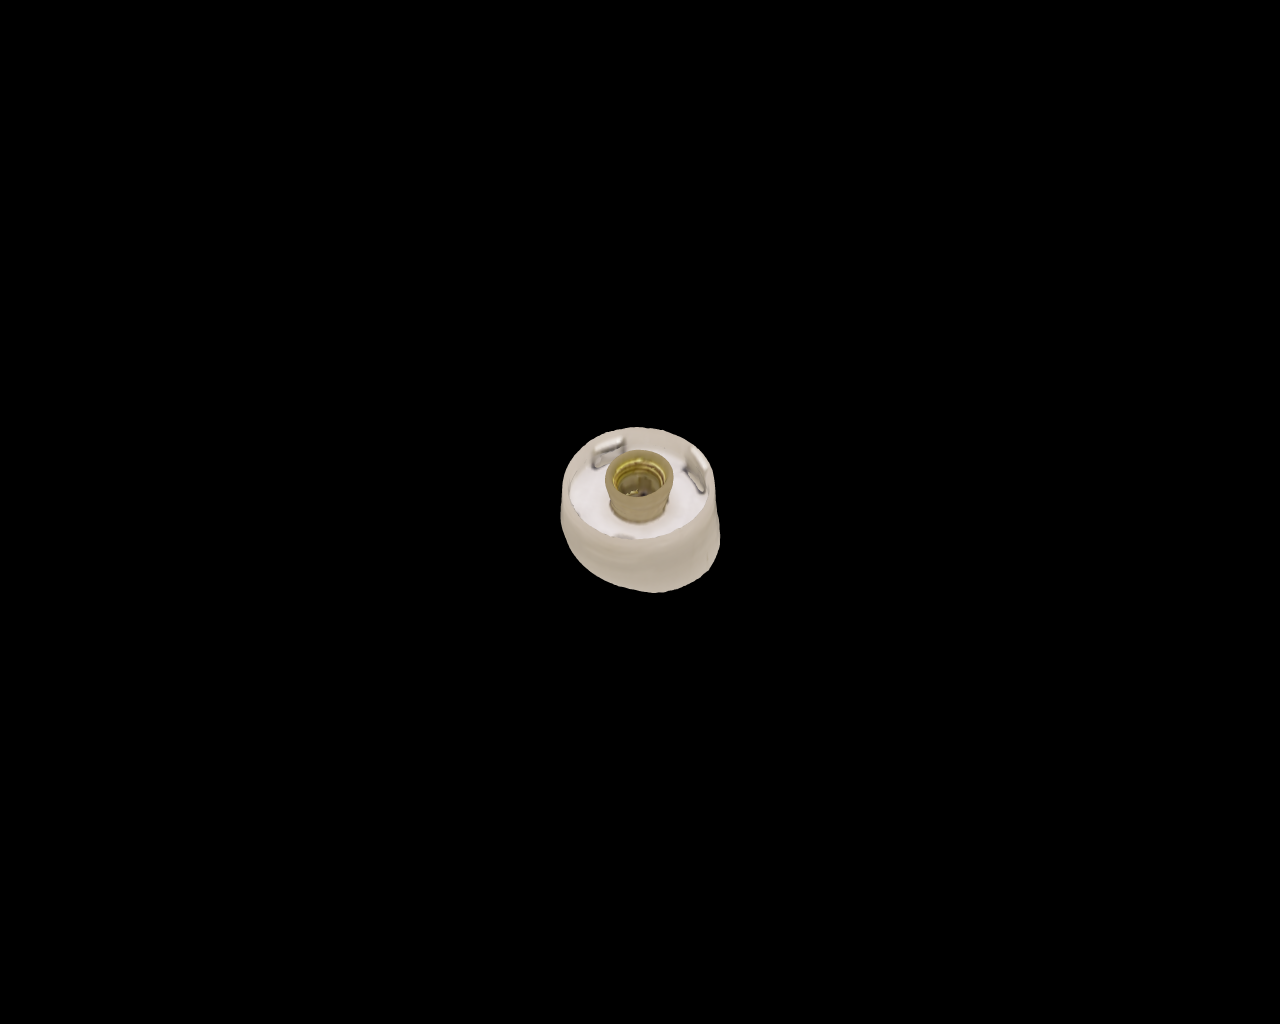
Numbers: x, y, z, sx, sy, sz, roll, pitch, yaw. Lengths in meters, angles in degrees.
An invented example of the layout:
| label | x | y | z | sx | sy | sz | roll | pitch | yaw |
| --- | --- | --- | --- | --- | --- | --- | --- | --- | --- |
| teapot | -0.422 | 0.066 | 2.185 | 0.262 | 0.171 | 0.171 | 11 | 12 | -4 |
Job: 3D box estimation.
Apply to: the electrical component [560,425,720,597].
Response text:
| label | x | y | z | sx | sy | sz | roll | pitch | yaw |
| --- | --- | --- | --- | --- | --- | --- | --- | --- | --- |
| electrical component | 0.001 | -0.003 | 0.650 | 0.099 | 0.099 | 0.064 | 0 | -40 | 0 |
